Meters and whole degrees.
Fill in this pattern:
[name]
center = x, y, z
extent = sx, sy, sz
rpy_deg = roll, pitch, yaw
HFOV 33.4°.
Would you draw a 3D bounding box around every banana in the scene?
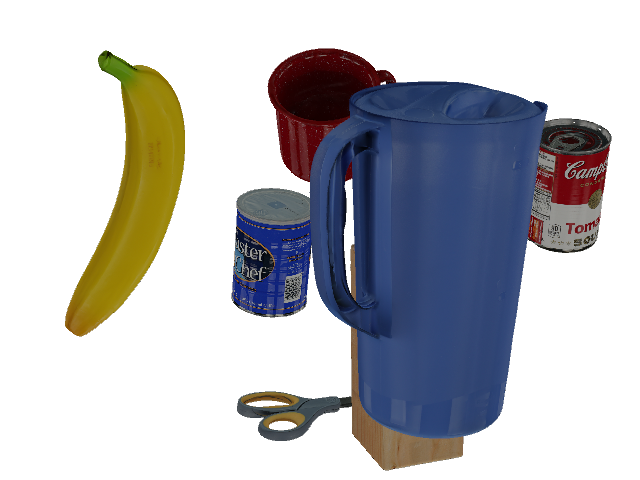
[banana]
center = -0.120, -0.029, 0.668
extent = 0.069, 0.198, 0.037
rpy_deg = -7, 33, -33

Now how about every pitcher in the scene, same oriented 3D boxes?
[pitcher]
center = 0.075, 0.015, 0.754
extent = 0.149, 0.243, 0.145
rpy_deg = 4, 20, 9

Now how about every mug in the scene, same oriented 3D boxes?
[mug]
center = 0.015, -0.107, 0.909
extent = 0.117, 0.093, 0.081
rpy_deg = -27, -35, -18

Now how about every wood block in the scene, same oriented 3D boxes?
[wood block]
center = 0.086, 0.109, 1.058
extent = 0.090, 0.206, 0.091
rpy_deg = -6, 18, -19

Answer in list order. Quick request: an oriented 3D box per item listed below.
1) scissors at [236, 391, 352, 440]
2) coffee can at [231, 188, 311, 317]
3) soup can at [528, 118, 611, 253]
[scissors]
center = 0.008, 0.194, 1.198
extent = 0.201, 0.016, 0.096
rpy_deg = 2, 23, -10
[coffee can]
center = -0.063, 0.015, 1.401
extent = 0.103, 0.140, 0.103
rpy_deg = 4, 26, -2
[soup can]
center = 0.219, -0.049, 0.952
extent = 0.068, 0.102, 0.068
rpy_deg = -1, 31, 0
